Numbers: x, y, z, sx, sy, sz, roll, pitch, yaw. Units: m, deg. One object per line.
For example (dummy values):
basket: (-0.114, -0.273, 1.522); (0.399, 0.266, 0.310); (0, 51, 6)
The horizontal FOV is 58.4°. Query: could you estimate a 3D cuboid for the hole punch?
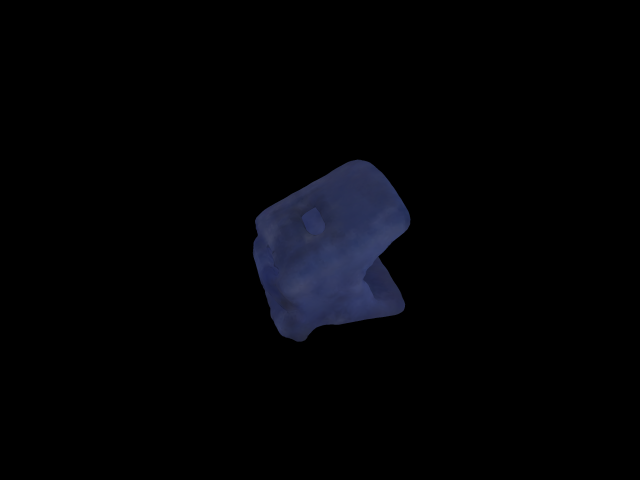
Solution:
hole punch: (0.004, 0.001, 0.400); (0.101, 0.091, 0.108); (-8, 32, -13)
